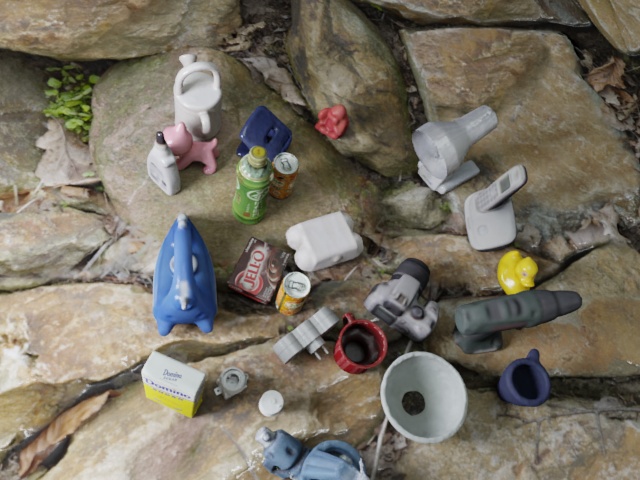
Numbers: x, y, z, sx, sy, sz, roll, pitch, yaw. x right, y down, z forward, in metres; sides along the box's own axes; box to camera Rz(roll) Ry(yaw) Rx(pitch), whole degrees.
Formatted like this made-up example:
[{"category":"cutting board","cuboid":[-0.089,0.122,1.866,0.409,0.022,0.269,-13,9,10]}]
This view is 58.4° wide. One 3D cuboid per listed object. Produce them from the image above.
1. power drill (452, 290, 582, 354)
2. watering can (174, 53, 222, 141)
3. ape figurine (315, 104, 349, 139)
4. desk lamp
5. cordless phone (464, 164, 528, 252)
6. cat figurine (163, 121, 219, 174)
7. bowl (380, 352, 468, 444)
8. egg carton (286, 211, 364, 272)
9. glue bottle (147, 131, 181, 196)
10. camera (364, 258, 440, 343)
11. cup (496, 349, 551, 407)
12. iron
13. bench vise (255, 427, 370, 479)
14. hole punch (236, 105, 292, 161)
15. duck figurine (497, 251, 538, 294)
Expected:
[{"category":"power drill","cuboid":[0.353,0.154,1.102,0.230,0.208,0.075,-6,66,-15]},{"category":"watering can","cuboid":[-0.258,-0.308,1.195,0.101,0.194,0.172,-35,76,-24]},{"category":"ape figurine","cuboid":[0.035,-0.276,1.303,0.076,0.092,0.077,-9,67,-16]},{"category":"desk lamp","cuboid":[0.287,-0.198,1.253,0.204,0.213,0.118,-29,74,-23]},{"category":"cordless phone","cuboid":[0.389,-0.066,1.229,0.094,0.185,0.147,1,65,-12]},{"category":"cat figurine","cuboid":[-0.272,-0.197,1.182,0.128,0.117,0.067,3,64,-11]},{"category":"bowl","cuboid":[0.185,0.298,1.071,0.167,0.074,0.167,5,64,-10]},{"category":"egg carton","cuboid":[0.011,0.004,1.176,0.150,0.069,0.107,-19,70,-20]},{"category":"glue bottle","cuboid":[-0.308,-0.158,1.124,0.078,0.173,0.037,45,64,11]},{"category":"camera","cuboid":[0.183,0.108,1.147,0.143,0.100,0.137,34,63,5]},{"category":"cup","cuboid":[0.389,0.273,1.117,0.091,0.095,0.118,25,62,0]},{"category":"iron","cuboid":[-0.253,0.040,1.059,0.119,0.141,0.258,-3,66,-14]},{"category":"bench vise","cuboid":[-0.009,0.372,0.910,0.207,0.219,0.121,15,63,-5]},{"category":"hole punch","cuboid":[-0.116,-0.222,1.244,0.101,0.091,0.109,27,62,1]},{"category":"duck figurine","cuboid":[0.433,0.065,1.232,0.077,0.086,0.104,2,64,-11]}]
